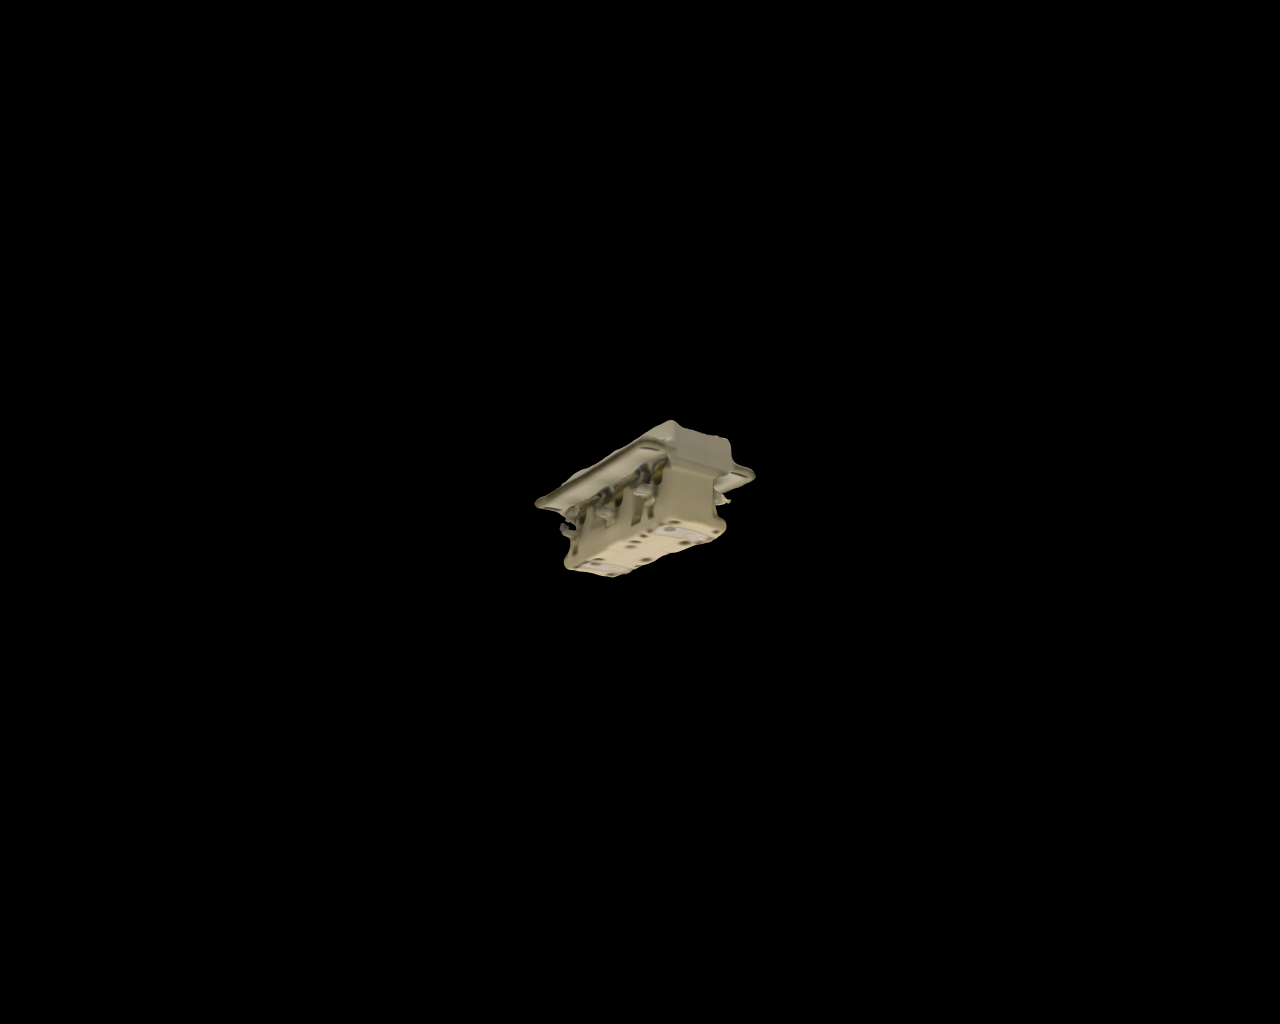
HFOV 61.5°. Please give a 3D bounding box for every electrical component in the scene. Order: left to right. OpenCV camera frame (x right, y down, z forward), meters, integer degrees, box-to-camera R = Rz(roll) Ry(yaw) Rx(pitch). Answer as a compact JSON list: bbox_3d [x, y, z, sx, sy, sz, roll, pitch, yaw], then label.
[{"bbox_3d":[0.001,-0.003,0.650,0.079,0.063,0.121,14,-24,-33],"label":"electrical component"}]
